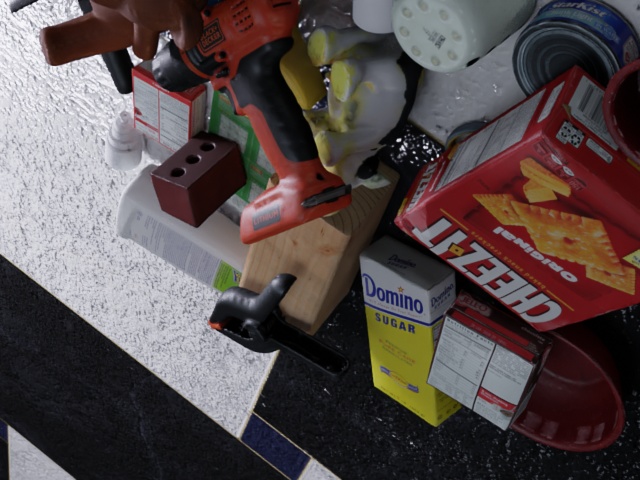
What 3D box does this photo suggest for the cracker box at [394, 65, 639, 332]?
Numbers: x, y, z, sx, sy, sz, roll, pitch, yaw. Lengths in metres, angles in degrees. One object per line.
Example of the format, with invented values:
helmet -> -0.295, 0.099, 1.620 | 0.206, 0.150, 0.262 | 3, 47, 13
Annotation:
cracker box -> 0.176, -0.017, 0.795 | 0.164, 0.072, 0.214 | 37, 153, -10

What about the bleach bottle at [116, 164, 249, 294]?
bleach bottle -> -0.106, 0.022, 1.174 | 0.251, 0.068, 0.103 | 35, 148, 7

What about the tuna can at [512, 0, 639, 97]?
tuna can -> 0.179, -0.125, 0.746 | 0.086, 0.033, 0.086 | 27, 143, 22

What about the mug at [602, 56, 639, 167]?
mug -> 0.244, -0.101, 0.664 | 0.093, 0.081, 0.117 | 45, 147, -5

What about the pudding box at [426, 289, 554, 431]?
pudding box -> 0.145, 0.107, 0.934 | 0.090, 0.039, 0.113 | 31, 142, 19

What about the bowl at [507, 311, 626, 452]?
bowl -> 0.208, 0.115, 0.964 | 0.162, 0.055, 0.162 | 27, 143, 22

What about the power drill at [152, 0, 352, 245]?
power drill -> -0.059, -0.094, 0.848 | 0.185, 0.057, 0.187 | -18, 95, 54

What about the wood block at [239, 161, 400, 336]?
wood block -> -0.007, 0.001, 1.024 | 0.090, 0.090, 0.206 | 35, 146, 11

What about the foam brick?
foam brick -> -0.120, -0.061, 1.055 | 0.053, 0.078, 0.051 | 23, 143, 31

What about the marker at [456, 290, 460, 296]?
marker -> 0.125, 0.086, 1.048 | 0.020, 0.020, 0.121 | 33, 146, 13

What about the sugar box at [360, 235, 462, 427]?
sugar box -> 0.089, 0.089, 1.037 | 0.093, 0.048, 0.176 | 29, 142, 41

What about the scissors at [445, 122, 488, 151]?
scissors -> 0.189, -0.053, 0.833 | 0.202, 0.016, 0.096 | 11, 137, 38

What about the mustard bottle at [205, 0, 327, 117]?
mustard bottle -> -0.067, -0.194, 0.895 | 0.096, 0.058, 0.191 | 10, 135, 44

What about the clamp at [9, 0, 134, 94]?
clamp -> -0.240, -0.253, 1.023 | 0.165, 0.036, 0.210 | 32, 143, 14

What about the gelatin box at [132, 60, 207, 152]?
gelatin box -> -0.152, -0.133, 1.075 | 0.073, 0.030, 0.089 | 30, 145, 15

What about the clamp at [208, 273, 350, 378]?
clamp -> -0.045, 0.087, 1.040 | 0.172, 0.039, 0.120 | -9, 116, 57
